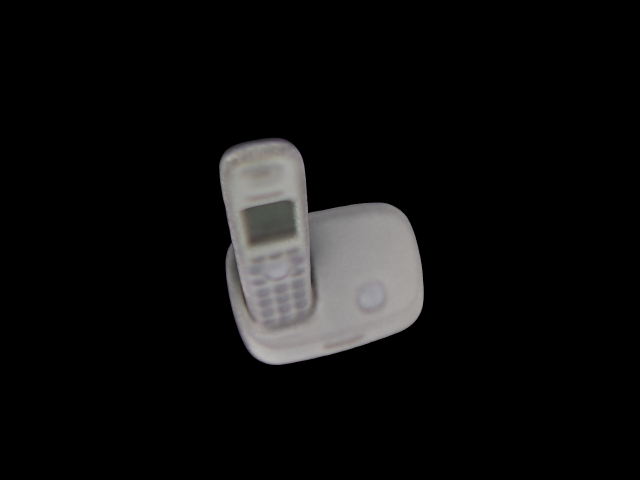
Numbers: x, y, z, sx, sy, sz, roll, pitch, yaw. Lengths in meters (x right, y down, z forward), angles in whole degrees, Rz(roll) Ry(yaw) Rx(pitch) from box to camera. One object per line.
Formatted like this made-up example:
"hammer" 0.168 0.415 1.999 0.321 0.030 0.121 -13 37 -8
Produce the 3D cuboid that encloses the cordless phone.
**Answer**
"cordless phone" 0.004 0.001 0.400 0.148 0.185 0.094 -15 54 -11
